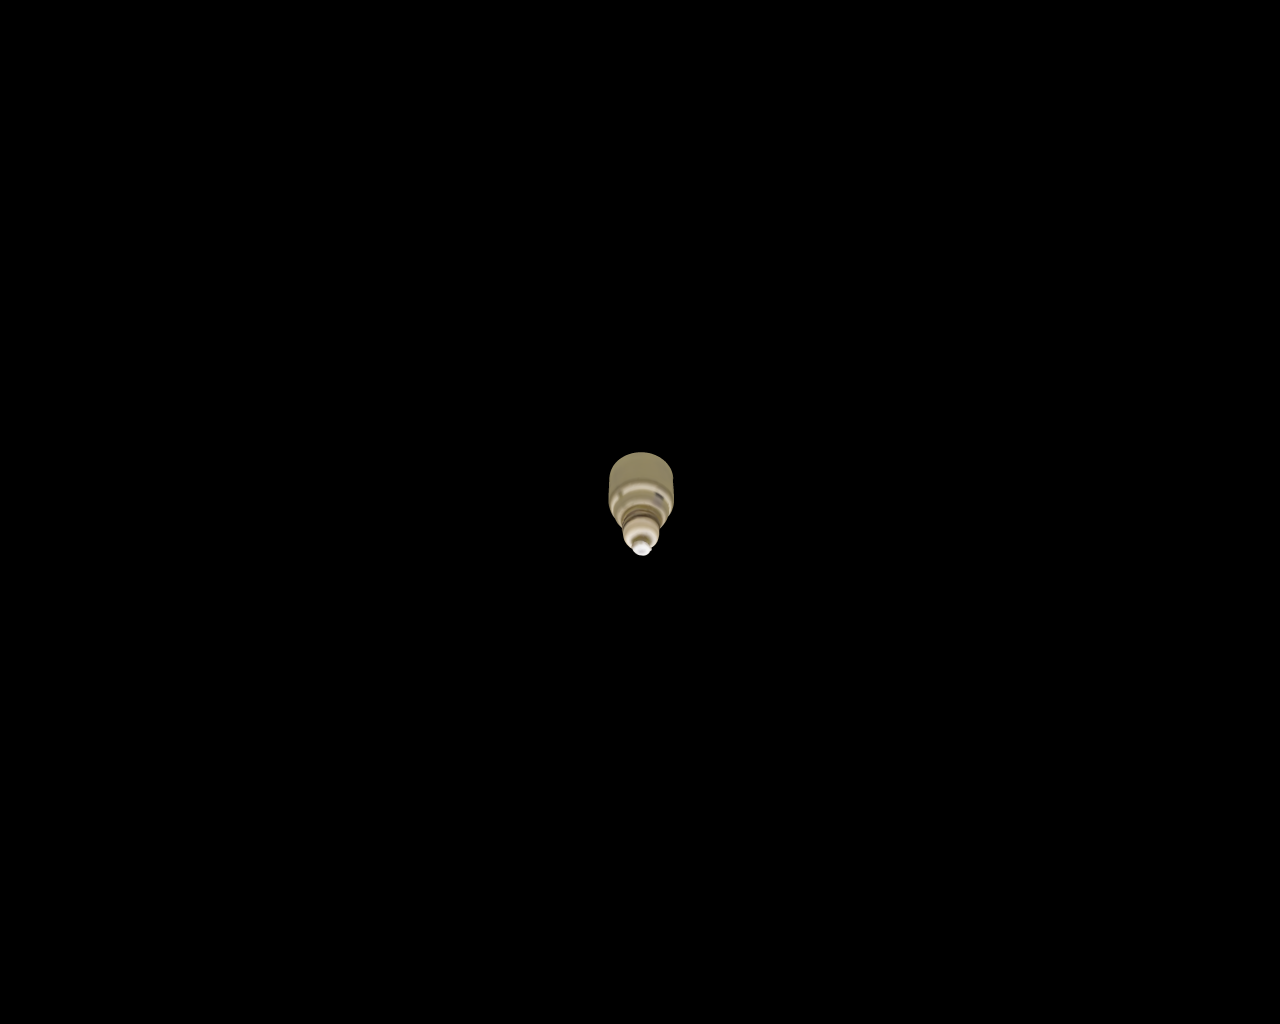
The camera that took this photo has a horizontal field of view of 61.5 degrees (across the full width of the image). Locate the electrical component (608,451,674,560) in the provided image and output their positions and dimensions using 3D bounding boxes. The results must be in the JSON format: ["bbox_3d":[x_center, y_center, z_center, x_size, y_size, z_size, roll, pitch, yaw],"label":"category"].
[{"bbox_3d":[0.001,-0.003,0.650,0.040,0.040,0.078,0,41,0],"label":"electrical component"}]
